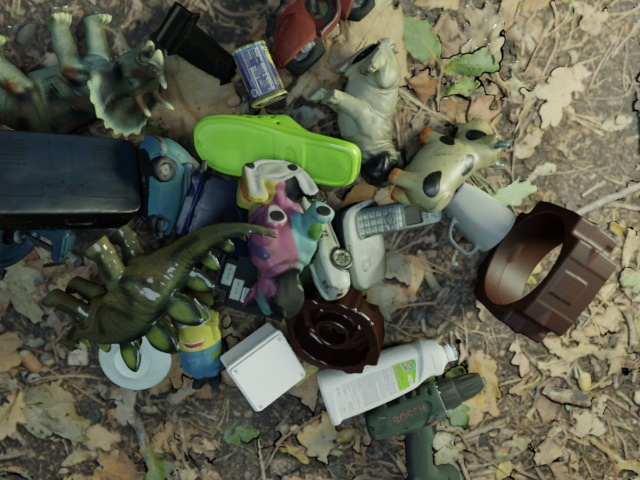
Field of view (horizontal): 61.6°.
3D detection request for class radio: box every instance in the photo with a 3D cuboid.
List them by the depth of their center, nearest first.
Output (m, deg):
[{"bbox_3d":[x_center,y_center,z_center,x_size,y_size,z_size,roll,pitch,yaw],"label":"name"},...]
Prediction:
[{"bbox_3d":[-0.386,-0.084,0.788,0.229,0.073,0.131,-3,71,-38],"label":"radio"}]

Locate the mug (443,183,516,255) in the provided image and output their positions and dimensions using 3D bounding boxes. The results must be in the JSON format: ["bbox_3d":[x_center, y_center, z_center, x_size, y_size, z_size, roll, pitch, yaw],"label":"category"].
[{"bbox_3d":[0.251,-0.036,0.899,0.107,0.081,0.109,42,86,-2],"label":"mug"}]

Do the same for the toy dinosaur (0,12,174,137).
[{"bbox_3d":[-0.408,-0.225,0.819,0.405,0.131,0.192,-15,103,8],"label":"toy dinosaur"}]

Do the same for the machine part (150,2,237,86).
[{"bbox_3d":[-0.190,-0.302,0.843,0.139,0.039,0.084,39,94,-8],"label":"machine part"}]

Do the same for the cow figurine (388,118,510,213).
[{"bbox_3d":[0.210,-0.122,0.850,0.127,0.085,0.195,31,67,23],"label":"cow figurine"}]

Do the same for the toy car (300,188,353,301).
[{"bbox_3d":[-0.002,-0.003,0.857,0.056,0.073,0.202,-12,65,-22],"label":"toy car"}]

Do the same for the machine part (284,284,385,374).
[{"bbox_3d":[0.026,0.149,0.907,0.180,0.056,0.179,12,130,15],"label":"machine part"}]

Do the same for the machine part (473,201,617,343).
[{"bbox_3d":[0.354,0.048,0.859,0.087,0.201,0.201,31,100,-13],"label":"machine part"}]

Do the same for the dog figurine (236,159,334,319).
[{"bbox_3d":[-0.071,0.010,0.820,0.108,0.192,0.219,-9,138,-29],"label":"dog figurine"}]

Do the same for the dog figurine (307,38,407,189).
[{"bbox_3d":[0.098,-0.197,0.857,0.172,0.121,0.190,-40,116,9],"label":"dog figurine"}]

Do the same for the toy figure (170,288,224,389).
[{"bbox_3d":[-0.212,0.167,0.931,0.082,0.089,0.180,-15,114,-18],"label":"toy figure"}]

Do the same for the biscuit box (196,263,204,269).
[{"bbox_3d":[-0.275,0.080,0.898,0.202,0.059,0.062,-41,102,20],"label":"biscuit box"}]

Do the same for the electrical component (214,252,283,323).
[{"bbox_3d":[-0.109,0.066,0.921,0.134,0.058,0.114,19,100,-6],"label":"electrical component"}]

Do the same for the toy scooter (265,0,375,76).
[{"bbox_3d":[-0.019,-0.352,0.818,0.184,0.075,0.135,-43,101,4],"label":"toy scooter"}]

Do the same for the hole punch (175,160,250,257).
[{"bbox_3d":[-0.154,-0.039,0.844,0.092,0.115,0.142,20,90,28],"label":"hole punch"}]

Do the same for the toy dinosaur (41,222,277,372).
[{"bbox_3d":[-0.261,0.074,0.802,0.471,0.105,0.198,-38,99,31],"label":"toy dinosaur"}]

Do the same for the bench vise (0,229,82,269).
[{"bbox_3d":[-0.473,-0.036,0.843,0.241,0.129,0.223,27,109,10],"label":"bench vise"}]

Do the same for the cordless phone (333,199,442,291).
[{"bbox_3d":[0.118,-0.001,0.903,0.184,0.089,0.146,-11,103,-4],"label":"cordless phone"}]

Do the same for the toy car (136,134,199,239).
[{"bbox_3d":[-0.234,-0.086,0.860,0.103,0.109,0.161,-5,110,-32],"label":"toy car"}]

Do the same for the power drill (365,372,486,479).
[{"bbox_3d":[0.210,0.361,0.991,0.232,0.086,0.207,-14,108,1],"label":"power drill"}]
